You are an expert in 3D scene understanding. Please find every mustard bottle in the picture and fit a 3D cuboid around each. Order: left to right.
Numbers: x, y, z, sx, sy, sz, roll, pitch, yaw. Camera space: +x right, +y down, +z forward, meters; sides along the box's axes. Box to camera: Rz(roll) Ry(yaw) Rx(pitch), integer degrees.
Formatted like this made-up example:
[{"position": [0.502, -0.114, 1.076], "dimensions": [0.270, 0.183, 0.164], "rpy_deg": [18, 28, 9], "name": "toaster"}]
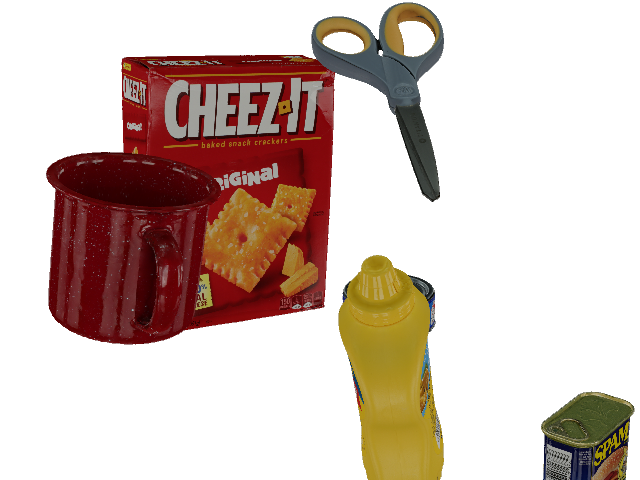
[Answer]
[{"position": [0.047, 0.084, 0.697], "dimensions": [0.058, 0.191, 0.096], "rpy_deg": [-4, 43, 7], "name": "mustard bottle"}]

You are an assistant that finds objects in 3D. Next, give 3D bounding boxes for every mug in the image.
[{"position": [-0.099, 0.009, 0.574], "dimensions": [0.093, 0.081, 0.117], "rpy_deg": [-3, 24, -30], "name": "mug"}]

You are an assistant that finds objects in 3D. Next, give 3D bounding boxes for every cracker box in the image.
[{"position": [-0.074, -0.040, 0.872], "dimensions": [0.163, 0.214, 0.072], "rpy_deg": [-6, 19, -28], "name": "cracker box"}]

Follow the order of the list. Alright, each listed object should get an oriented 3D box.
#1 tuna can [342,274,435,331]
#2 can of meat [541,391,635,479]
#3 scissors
[{"position": [0.062, 0.060, 0.976], "dimensions": [0.086, 0.034, 0.086], "rpy_deg": [-1, 19, 0], "name": "tuna can"}, {"position": [0.251, 0.203, 1.006], "dimensions": [0.058, 0.084, 0.101], "rpy_deg": [14, 25, 38], "name": "can of meat"}, {"position": [0.033, -0.092, 0.657], "dimensions": [0.096, 0.016, 0.201], "rpy_deg": [4, 42, 8], "name": "scissors"}]
